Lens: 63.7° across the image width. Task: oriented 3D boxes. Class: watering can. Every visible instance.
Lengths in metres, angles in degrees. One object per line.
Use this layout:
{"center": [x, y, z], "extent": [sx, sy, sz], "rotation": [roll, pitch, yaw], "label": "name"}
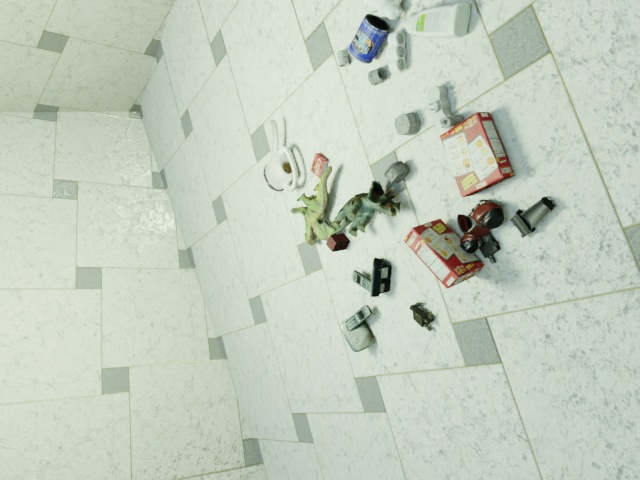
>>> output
{"center": [-0.195, -0.375, 2.437], "extent": [0.220, 0.104, 0.352], "rotation": [-41, 66, 51], "label": "watering can"}

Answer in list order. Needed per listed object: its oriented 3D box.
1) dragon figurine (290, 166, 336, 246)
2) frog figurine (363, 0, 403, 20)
{"center": [0.007, -0.112, 2.229], "extent": [0.245, 0.123, 0.402], "rotation": [58, 142, 16], "label": "dragon figurine"}
{"center": [0.214, -0.827, 1.775], "extent": [0.136, 0.122, 0.162], "rotation": [-22, 67, 34], "label": "frog figurine"}
